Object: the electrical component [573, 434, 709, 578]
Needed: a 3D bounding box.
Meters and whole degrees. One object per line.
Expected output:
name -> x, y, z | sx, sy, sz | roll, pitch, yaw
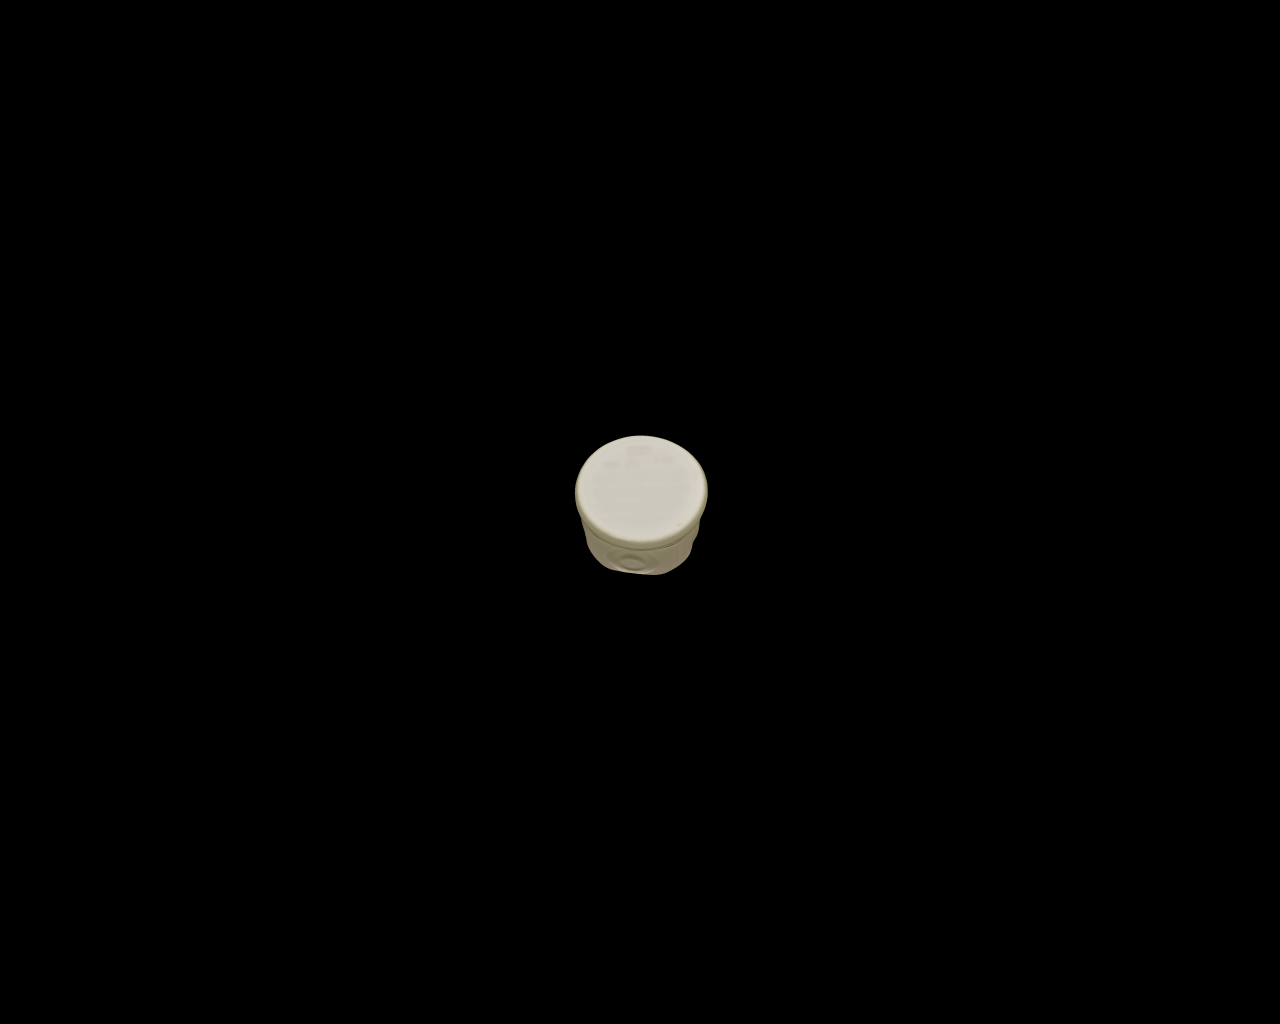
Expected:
electrical component -> 0.001, -0.003, 0.650 | 0.080, 0.080, 0.050 | 0, -32, 0
